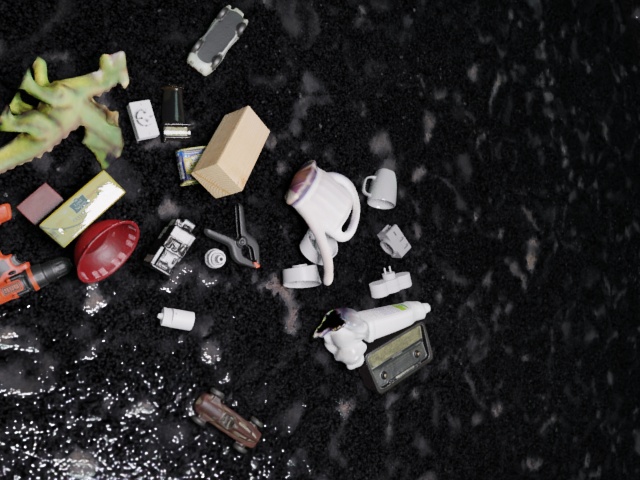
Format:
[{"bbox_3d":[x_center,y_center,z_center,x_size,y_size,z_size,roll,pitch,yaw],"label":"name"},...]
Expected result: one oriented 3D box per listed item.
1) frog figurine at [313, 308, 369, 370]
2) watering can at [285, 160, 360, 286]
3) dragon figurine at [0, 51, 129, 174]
[{"bbox_3d":[0.076,0.265,1.392,0.136,0.125,0.157,-36,114,18],"label":"frog figurine"},{"bbox_3d":[0.004,-0.068,1.342,0.222,0.102,0.356,37,46,-18],"label":"watering can"},{"bbox_3d":[-0.537,-0.234,1.095,0.240,0.123,0.412,27,84,-34],"label":"dragon figurine"}]
